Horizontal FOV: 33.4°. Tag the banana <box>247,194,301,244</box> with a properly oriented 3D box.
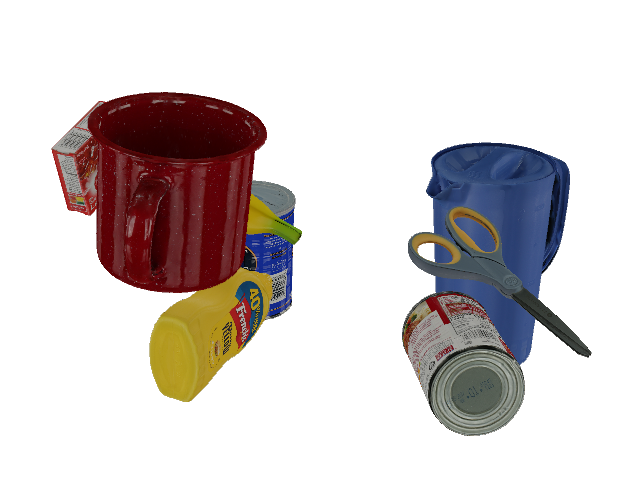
[{"bbox_3d":[-0.092,-0.033,0.852,0.069,0.037,0.198,43,-9,-33],"label":"banana"}]

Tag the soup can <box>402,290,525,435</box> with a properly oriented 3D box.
[{"bbox_3d":[0.100,0.085,0.757,0.068,0.068,0.102,0,18,-6],"label":"soup can"}]

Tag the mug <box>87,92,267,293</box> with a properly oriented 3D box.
[{"bbox_3d":[-0.080,-0.020,0.563,0.093,0.081,0.117,8,28,2],"label":"mug"}]

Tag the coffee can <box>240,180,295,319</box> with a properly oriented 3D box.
[{"bbox_3d":[-0.083,0.011,1.286,0.103,0.140,0.103,2,26,-1],"label":"coffee can"}]

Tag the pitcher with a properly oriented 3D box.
[{"bbox_3d":[0.197,0.018,1.195,0.149,0.243,0.145,4,25,12],"label":"pitcher"}]

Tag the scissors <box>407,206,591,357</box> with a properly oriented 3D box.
[{"bbox_3d":[0.145,0.040,0.933,0.096,0.016,0.202,-14,44,-12],"label":"scissors"}]

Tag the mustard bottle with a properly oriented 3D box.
[{"bbox_3d":[-0.102,0.080,1.102,0.058,0.096,0.191,12,28,22],"label":"mustard bottle"}]

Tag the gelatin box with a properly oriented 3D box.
[{"bbox_3d":[-0.215,-0.080,1.020,0.030,0.073,0.089,13,43,19],"label":"gelatin box"}]
